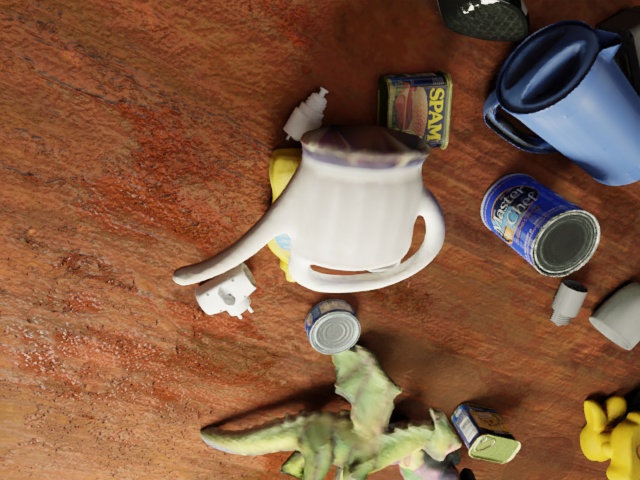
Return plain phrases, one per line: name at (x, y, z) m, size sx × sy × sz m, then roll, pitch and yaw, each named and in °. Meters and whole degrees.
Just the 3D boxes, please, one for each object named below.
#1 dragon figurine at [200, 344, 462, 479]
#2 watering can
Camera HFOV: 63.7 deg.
dragon figurine at (0.024, 0.287, 0.838) m, size 0.411 × 0.245 × 0.121 m, roll 18°, pitch -10°, yaw 8°
watering can at (0.002, -0.031, 0.625) m, size 0.348 × 0.220 × 0.106 m, roll -1°, pitch 25°, yaw -16°
